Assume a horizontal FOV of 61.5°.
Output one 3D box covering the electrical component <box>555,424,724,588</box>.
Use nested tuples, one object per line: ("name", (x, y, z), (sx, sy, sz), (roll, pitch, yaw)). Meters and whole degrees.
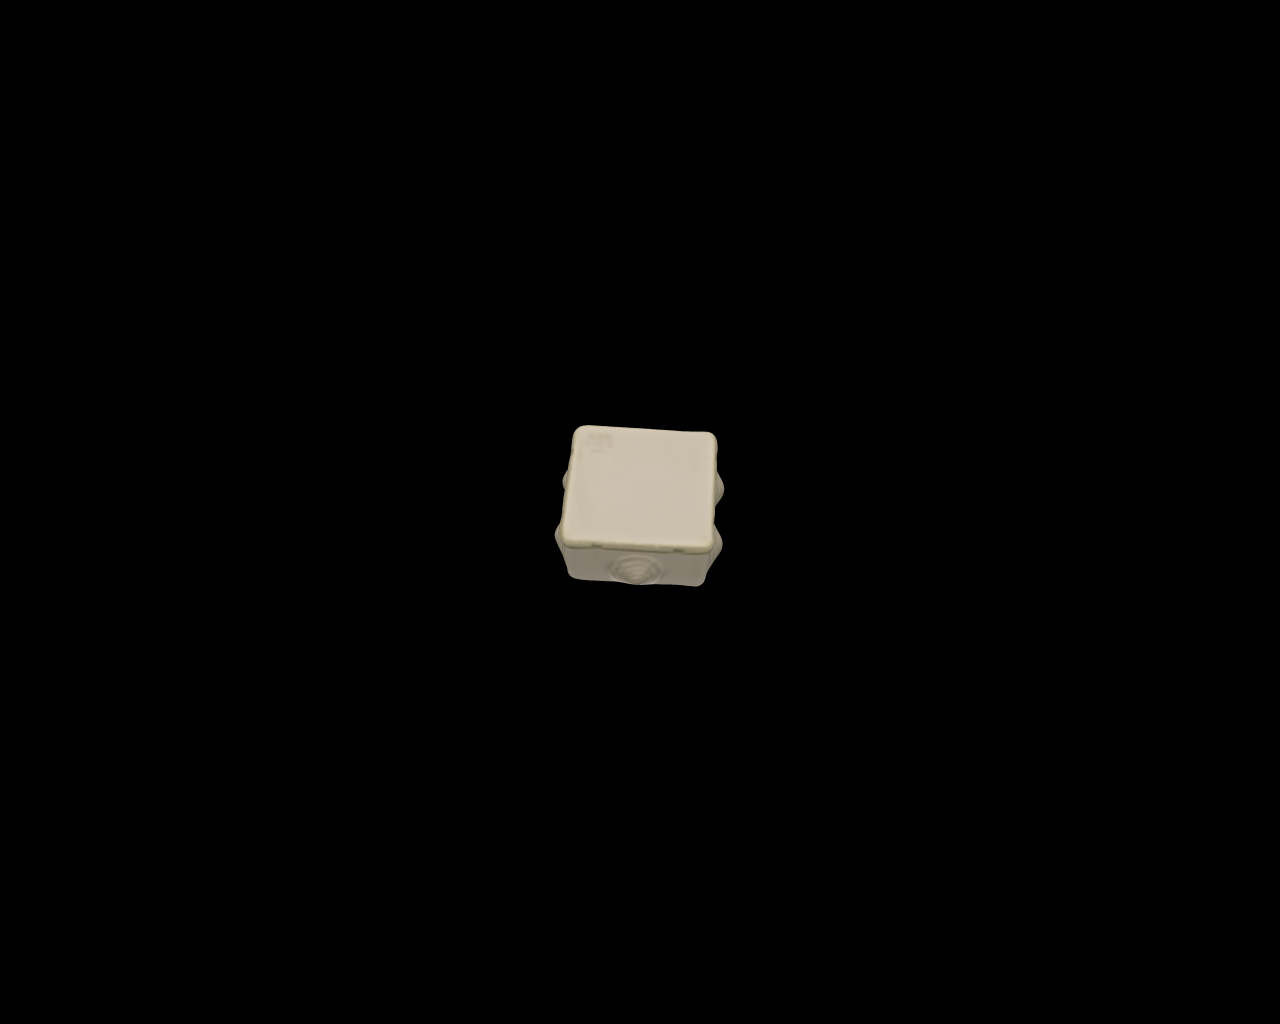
("electrical component", (0.001, -0.003, 0.650), (0.100, 0.100, 0.048), (3, -36, 2))
